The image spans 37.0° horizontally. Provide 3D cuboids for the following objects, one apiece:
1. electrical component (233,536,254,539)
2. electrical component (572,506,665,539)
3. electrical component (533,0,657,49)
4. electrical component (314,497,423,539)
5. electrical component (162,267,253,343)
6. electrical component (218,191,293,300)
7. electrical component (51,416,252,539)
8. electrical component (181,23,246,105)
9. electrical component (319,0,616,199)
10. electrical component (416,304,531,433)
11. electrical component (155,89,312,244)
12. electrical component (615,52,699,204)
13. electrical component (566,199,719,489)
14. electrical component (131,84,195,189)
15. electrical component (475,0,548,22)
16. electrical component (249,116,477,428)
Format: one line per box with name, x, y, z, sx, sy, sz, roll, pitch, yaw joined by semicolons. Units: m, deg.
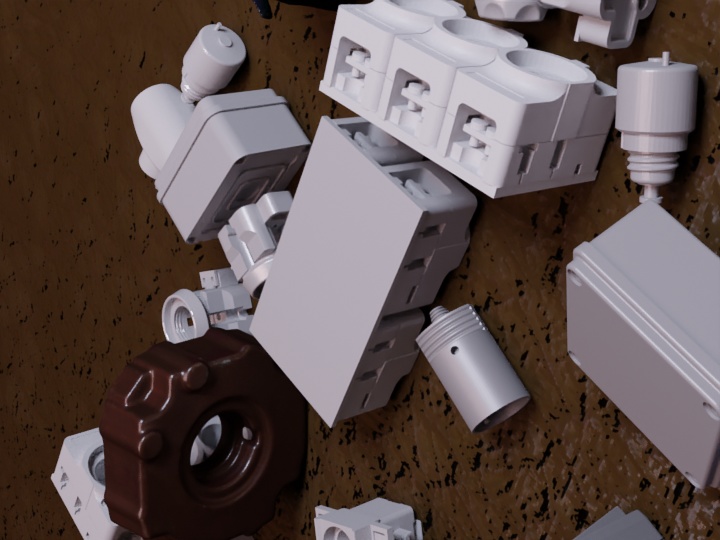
electrical component;-0.131;0.249;0.959;0.089;0.050;0.055;53;134;26
electrical component;0.129;0.181;0.606;0.061;0.096;0.061;54;134;27
electrical component;0.120;-0.161;0.561;0.057;0.058;0.078;29;121;38
electrical component;0.011;0.233;0.781;0.079;0.063;0.121;2;101;49
electrical component;-0.127;0.041;0.897;0.058;0.057;0.078;-7;94;50
electrical component;-0.068;-0.014;0.815;0.078;0.058;0.057;-45;63;45
electrical component;-0.166;0.168;0.901;0.089;0.150;0.061;51;134;28
electrical component;-0.121;-0.159;0.852;0.078;0.040;0.040;-43;67;45
electrical component;0.061;-0.106;0.617;0.150;0.089;0.061;37;126;37
electrical component;0.069;0.058;0.685;0.081;0.043;0.043;59;136;21
electrical component;-0.098;-0.079;0.817;0.057;0.078;0.113;57;136;18
electrical component;0.153;-0.074;0.557;0.040;0.040;0.078;15;111;47
electrical component;0.157;0.039;0.532;0.108;0.056;0.108;49;168;30
electrical component;-0.163;-0.102;0.911;0.077;0.044;0.079;57;135;23
electrical component;0.088;-0.172;0.606;0.043;0.043;0.062;19;112;45
electrical component;0.000;0.000;0.737;0.105;0.060;0.186;46;131;32
